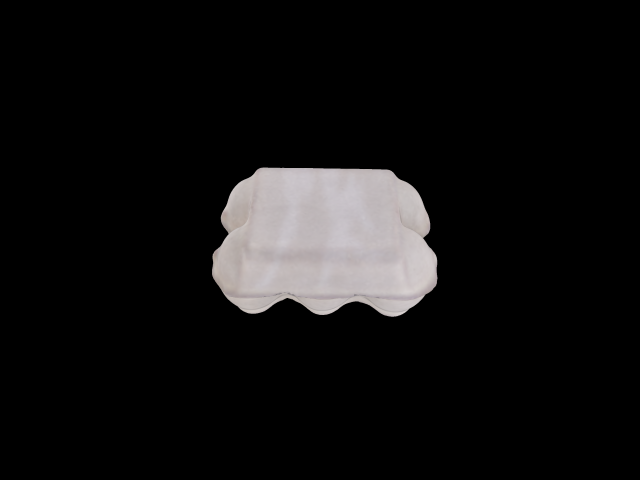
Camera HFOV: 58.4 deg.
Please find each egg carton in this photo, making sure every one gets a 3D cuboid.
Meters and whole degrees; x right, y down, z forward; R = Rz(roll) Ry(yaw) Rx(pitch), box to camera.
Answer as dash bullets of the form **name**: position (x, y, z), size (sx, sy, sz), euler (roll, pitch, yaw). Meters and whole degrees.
- **egg carton**: position (0.004, 0.001, 0.400), size (0.150, 0.069, 0.107), euler (0, 46, 0)
